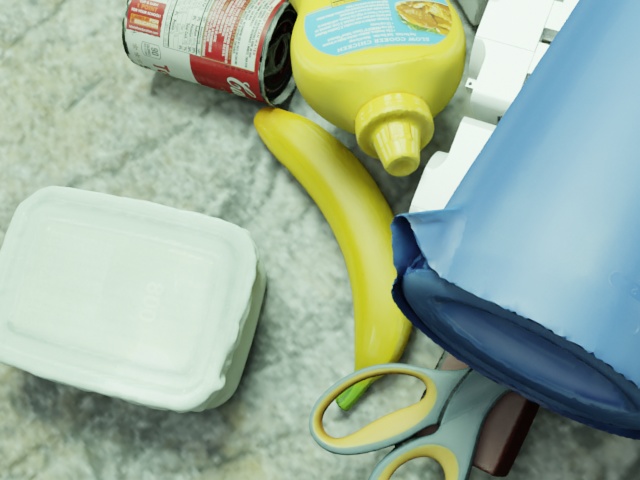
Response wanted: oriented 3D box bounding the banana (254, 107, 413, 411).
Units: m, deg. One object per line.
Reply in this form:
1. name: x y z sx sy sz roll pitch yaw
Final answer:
1. banana: 0.014 -0.001 0.644 0.070 0.037 0.198 -18 74 8

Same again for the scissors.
1. scissors: 0.093 0.086 0.533 0.202 0.016 0.096 -16 74 11

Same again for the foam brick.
1. foam brick: 0.086 0.095 0.584 0.053 0.078 0.051 23 85 19

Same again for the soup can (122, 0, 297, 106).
1. soup can: -0.065 -0.131 0.677 0.102 0.068 0.068 18 82 17

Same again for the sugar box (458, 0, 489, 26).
1. sugar box: 0.093 -0.206 0.597 0.048 0.176 0.093 -25 74 -4

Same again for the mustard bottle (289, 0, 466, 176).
1. mustard bottle: 0.030 -0.115 0.596 0.096 0.058 0.191 -6 55 -3

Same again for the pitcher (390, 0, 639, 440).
1. pitcher: 0.153 -0.036 0.484 0.145 0.149 0.242 24 75 29
